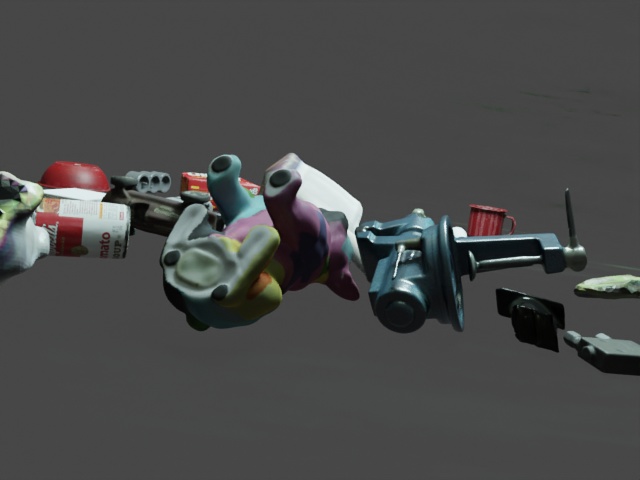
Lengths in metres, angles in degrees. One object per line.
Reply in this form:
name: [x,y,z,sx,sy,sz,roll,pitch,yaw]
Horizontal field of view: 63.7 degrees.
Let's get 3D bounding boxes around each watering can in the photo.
watering can: [0.003,-0.042,0.826,0.223,0.103,0.351,35,8,-9]

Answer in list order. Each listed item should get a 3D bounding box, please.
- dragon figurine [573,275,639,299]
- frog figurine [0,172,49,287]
dragon figurine: [0.468,0.080,0.691,0.410,0.123,0.241,3,-7,-38]
frog figurine: [-0.330,0.003,0.477,0.138,0.124,0.157,-8,-19,-35]
